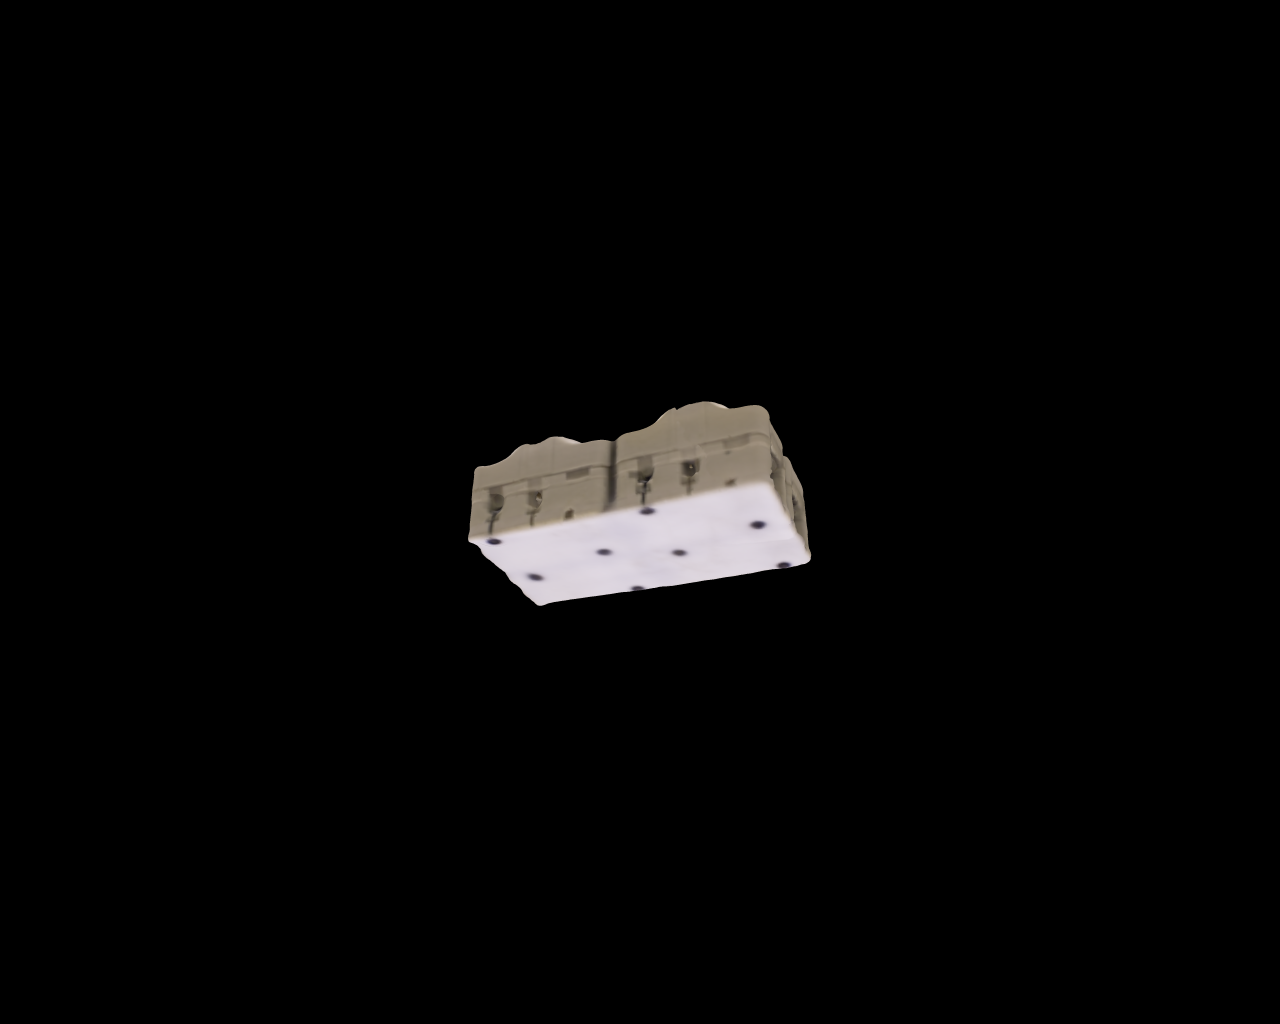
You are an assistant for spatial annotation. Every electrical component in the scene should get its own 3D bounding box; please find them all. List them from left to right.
[{"bbox_3d":[0.001,-0.003,0.650,0.186,0.060,0.105,-11,-32,18],"label":"electrical component"}]
